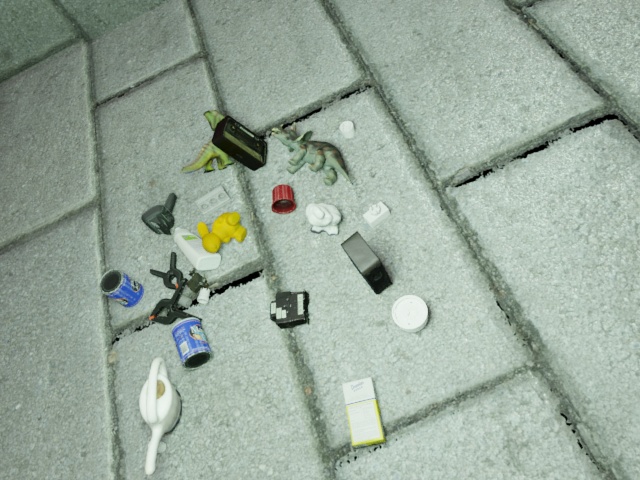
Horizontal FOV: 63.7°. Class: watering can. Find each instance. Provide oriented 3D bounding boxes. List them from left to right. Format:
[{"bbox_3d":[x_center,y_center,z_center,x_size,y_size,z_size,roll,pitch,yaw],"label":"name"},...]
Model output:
[{"bbox_3d":[-0.494,0.542,1.578,0.104,0.219,0.356,-5,57,-4],"label":"watering can"}]

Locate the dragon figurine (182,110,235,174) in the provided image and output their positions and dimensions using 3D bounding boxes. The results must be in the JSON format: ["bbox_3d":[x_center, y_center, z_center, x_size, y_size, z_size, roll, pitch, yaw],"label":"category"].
[{"bbox_3d":[-0.428,-0.404,2.089,0.121,0.414,0.242,-11,96,31],"label":"dragon figurine"}]

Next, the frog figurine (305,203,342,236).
[{"bbox_3d":[0.006,-0.092,1.821,0.139,0.156,0.124,29,72,31],"label":"frog figurine"}]
